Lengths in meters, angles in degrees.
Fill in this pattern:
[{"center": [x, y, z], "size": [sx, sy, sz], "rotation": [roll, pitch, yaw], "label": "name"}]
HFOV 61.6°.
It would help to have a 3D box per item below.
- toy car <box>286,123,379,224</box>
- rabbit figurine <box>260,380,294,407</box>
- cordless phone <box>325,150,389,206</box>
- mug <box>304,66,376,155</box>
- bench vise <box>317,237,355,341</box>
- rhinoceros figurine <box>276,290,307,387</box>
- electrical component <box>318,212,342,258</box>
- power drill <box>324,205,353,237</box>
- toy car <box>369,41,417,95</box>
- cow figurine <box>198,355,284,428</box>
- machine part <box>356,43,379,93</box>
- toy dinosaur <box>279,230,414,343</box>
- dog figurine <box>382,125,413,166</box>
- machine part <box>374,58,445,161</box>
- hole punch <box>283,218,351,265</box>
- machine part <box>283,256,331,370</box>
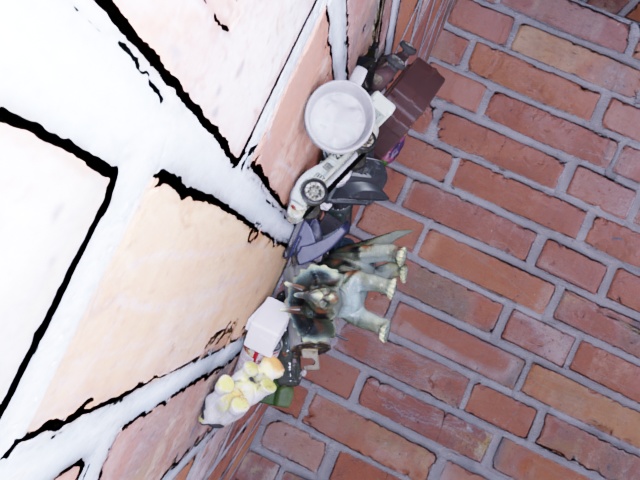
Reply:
[{"center": [0.017, -0.102, 0.795], "size": [0.202, 0.056, 0.073], "rotation": [-47, 175, -20], "label": "toy car"}, {"center": [-0.114, 0.356, 1.444], "size": [0.159, 0.121, 0.170], "rotation": [75, 25, -72], "label": "rabbit figurine"}, {"center": [0.062, -0.160, 1.033], "size": [0.089, 0.146, 0.184], "rotation": [-6, -94, 50], "label": "cordless phone"}, {"center": [0.023, -0.155, 0.657], "size": [0.107, 0.081, 0.109], "rotation": [-144, -108, -84], "label": "mug"}, {"center": [0.026, 0.109, 1.235], "size": [0.223, 0.129, 0.240], "rotation": [128, -19, -59], "label": "bench vise"}, {"center": [-0.060, 0.197, 1.078], "size": [0.112, 0.073, 0.190], "rotation": [132, -37, -60], "label": "rhinoceros figurine"}, {"center": [-0.002, -0.004, 1.205], "size": [0.075, 0.048, 0.119], "rotation": [-61, -169, -27], "label": "electrical component"}, {"center": [0.071, -0.125, 1.239], "size": [0.231, 0.086, 0.207], "rotation": [94, 16, -52], "label": "power drill"}, {"center": [0.133, -0.334, 1.042], "size": [0.089, 0.053, 0.202], "rotation": [-50, -174, 36], "label": "toy car"}, {"center": [-0.128, 0.256, 0.904], "size": [0.098, 0.068, 0.167], "rotation": [-49, 165, 26], "label": "cow figurine"}, {"center": [0.059, -0.235, 0.830], "size": [0.084, 0.039, 0.139], "rotation": [116, 0, -61], "label": "machine part"}, {"center": [0.058, 0.066, 0.992], "size": [0.405, 0.192, 0.131], "rotation": [-53, 151, -62], "label": "toy dinosaur"}, {"center": [0.147, -0.225, 1.381], "size": [0.191, 0.108, 0.219], "rotation": [86, 29, -78], "label": "dog figurine"}, {"center": [0.163, -0.280, 1.162], "size": [0.201, 0.087, 0.201], "rotation": [-57, -173, -34], "label": "machine part"}, {"center": [-0.005, -0.005, 1.006], "size": [0.115, 0.092, 0.142], "rotation": [-63, 179, 12], "label": "hole punch"}, {"center": [-0.026, 0.130, 1.025], "size": [0.079, 0.079, 0.243], "rotation": [107, -22, -55], "label": "machine part"}]
